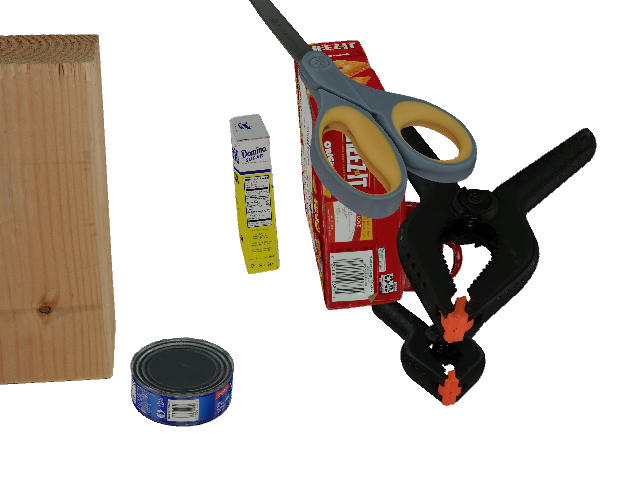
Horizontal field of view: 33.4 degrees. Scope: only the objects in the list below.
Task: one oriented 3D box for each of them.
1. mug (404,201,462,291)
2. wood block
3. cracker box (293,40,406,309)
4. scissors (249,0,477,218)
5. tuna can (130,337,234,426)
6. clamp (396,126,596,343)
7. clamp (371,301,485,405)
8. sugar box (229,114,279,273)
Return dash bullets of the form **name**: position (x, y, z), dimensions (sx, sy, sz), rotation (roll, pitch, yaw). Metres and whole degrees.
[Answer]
- **mug**: position (0.115, 0.012, 1.266), dimensions (0.117, 0.081, 0.093), rotation (18, 28, 28)
- **wood block**: position (-0.182, -0.021, 0.681), dimensions (0.090, 0.206, 0.090), rotation (-2, 22, -9)
- **cracker box**: position (0.022, -0.064, 0.914), dimensions (0.072, 0.164, 0.214), rotation (-5, 26, -3)
- **scissors**: position (0.019, -0.088, 0.582), dimensions (0.096, 0.202, 0.016), rotation (-4, -42, -16)
- **tuna can**: position (-0.115, 0.118, 0.892), dimensions (0.086, 0.034, 0.086), rotation (4, 27, -2)
- **clamp**: position (0.096, -0.022, 0.740), dimensions (0.165, 0.209, 0.036), rotation (14, -41, 12)
- **clamp**: position (0.124, 0.097, 1.027), dimensions (0.120, 0.039, 0.171), rotation (-7, 31, -7)
- **sugar box**: position (-0.082, -0.058, 1.314), dimensions (0.048, 0.176, 0.093), rotation (-9, 25, -7)
